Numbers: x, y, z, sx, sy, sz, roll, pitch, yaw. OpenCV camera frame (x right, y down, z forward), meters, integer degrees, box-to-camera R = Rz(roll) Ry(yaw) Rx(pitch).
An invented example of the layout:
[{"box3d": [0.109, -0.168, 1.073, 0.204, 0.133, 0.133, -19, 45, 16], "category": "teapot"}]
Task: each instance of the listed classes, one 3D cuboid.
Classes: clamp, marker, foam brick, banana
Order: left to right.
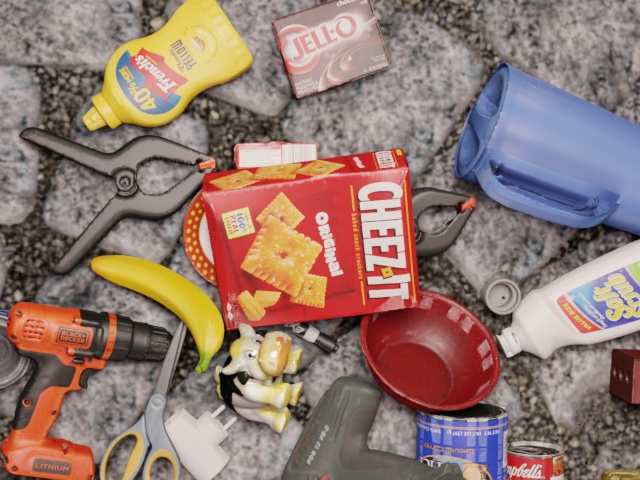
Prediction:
[{"box3d": [-0.221, -0.070, 1.174, 0.210, 0.036, 0.164, -20, 93, -4], "category": "clamp"}, {"box3d": [-0.165, 0.064, 1.156, 0.198, 0.069, 0.037, 38, 131, 29], "category": "banana"}, {"box3d": [-0.032, 0.094, 1.204, 0.121, 0.020, 0.020, 30, 91, -5], "category": "marker"}, {"box3d": [0.097, 0.001, 1.198, 0.171, 0.039, 0.120, -16, 107, -1], "category": "clamp"}, {"box3d": [0.364, 0.154, 1.203, 0.051, 0.078, 0.053, 2, 91, -3], "category": "foam brick"}]

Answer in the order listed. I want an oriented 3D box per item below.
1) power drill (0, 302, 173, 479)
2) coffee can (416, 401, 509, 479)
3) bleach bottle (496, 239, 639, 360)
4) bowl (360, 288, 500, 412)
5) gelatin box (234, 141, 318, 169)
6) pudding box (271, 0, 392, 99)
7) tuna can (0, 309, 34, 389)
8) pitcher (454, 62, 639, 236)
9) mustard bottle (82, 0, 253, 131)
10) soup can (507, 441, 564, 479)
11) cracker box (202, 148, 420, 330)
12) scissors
[{"box3d": [-0.263, 0.167, 1.166, 0.184, 0.057, 0.188, 12, 95, -22], "category": "power drill"}, {"box3d": [0.157, 0.255, 1.184, 0.102, 0.103, 0.140, 0, 93, -4], "category": "coffee can"}, {"box3d": [0.321, 0.074, 1.204, 0.251, 0.068, 0.102, -26, 95, 1], "category": "bleach bottle"}, {"box3d": [0.113, 0.132, 1.173, 0.162, 0.162, 0.055, 17, 135, -4], "category": "bowl"}, {"box3d": [-0.049, -0.091, 1.165, 0.089, 0.073, 0.030, -1, 93, -3], "category": "gelatin box"}, {"box3d": [0.012, -0.215, 1.178, 0.113, 0.039, 0.090, -19, 94, -2], "category": "pudding box"}, {"box3d": [-0.358, 0.121, 1.179, 0.086, 0.034, 0.086, 0, 94, -4], "category": "tuna can"}, {"box3d": [0.276, -0.082, 1.154, 0.242, 0.145, 0.149, 20, 90, -7], "category": "pitcher"}, {"box3d": [-0.175, -0.179, 1.160, 0.191, 0.058, 0.096, -34, 94, -1], "category": "mustard bottle"}, {"box3d": [0.241, 0.285, 1.208, 0.068, 0.068, 0.102, 0, 93, -4], "category": "soup can"}, {"box3d": [-0.007, 0.001, 1.127, 0.213, 0.072, 0.164, -7, 114, 1], "category": "cracker box"}, {"box3d": [-0.164, 0.193, 1.160, 0.096, 0.016, 0.201, 33, 86, 2], "category": "scissors"}]
